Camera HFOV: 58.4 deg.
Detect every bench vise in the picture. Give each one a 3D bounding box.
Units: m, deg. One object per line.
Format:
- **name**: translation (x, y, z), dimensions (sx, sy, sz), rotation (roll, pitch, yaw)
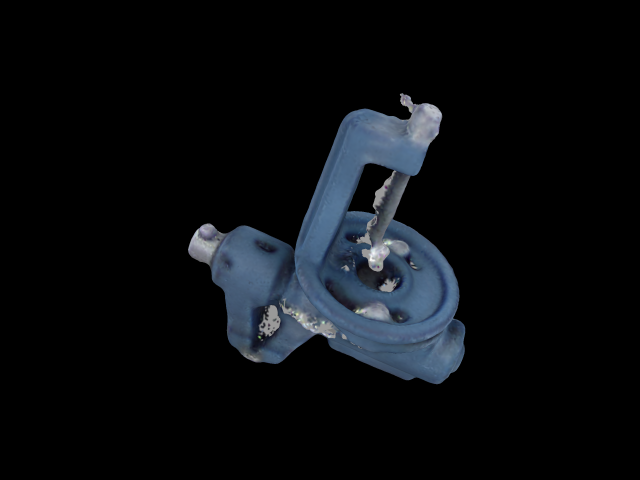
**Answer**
- **bench vise**: translation (0.004, 0.009, 0.391), dimensions (0.207, 0.220, 0.121), rotation (-1, 38, -1)
